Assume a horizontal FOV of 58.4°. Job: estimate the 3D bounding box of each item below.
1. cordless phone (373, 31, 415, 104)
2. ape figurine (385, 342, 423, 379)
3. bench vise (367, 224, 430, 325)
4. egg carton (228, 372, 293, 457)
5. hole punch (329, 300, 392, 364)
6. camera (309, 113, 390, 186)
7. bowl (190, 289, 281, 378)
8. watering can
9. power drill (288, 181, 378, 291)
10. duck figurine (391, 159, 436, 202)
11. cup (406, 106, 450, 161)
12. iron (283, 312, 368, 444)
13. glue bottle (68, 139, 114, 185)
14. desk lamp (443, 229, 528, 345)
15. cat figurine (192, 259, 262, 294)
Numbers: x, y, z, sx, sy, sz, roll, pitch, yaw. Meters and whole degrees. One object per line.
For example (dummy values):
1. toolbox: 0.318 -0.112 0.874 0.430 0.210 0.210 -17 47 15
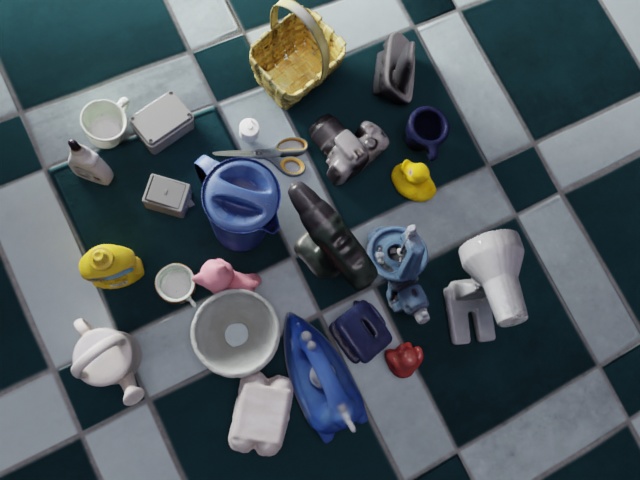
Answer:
1. cordless phone: 0.180 -0.389 1.220 0.094 0.185 0.147 5 77 -8
2. ape figurine: 0.170 0.236 1.135 0.078 0.092 0.076 15 76 -6
3. bench vise: 0.178 0.051 1.109 0.121 0.219 0.207 -38 86 -14
4. egg carton: -0.110 0.327 1.081 0.107 0.069 0.150 11 77 -7
5. hole punch: 0.084 0.179 1.133 0.101 0.091 0.108 -35 86 -14
6. camera: 0.054 -0.210 1.205 0.143 0.100 0.137 -39 87 -15
7. bowl: -0.162 0.180 1.101 0.167 0.074 0.167 2 78 -9
8. watering can: -0.369 0.209 0.999 0.173 0.194 0.101 29 75 -2
9. power drill: 0.010 0.004 1.097 0.076 0.208 0.229 -42 87 -15
10. duck figurine: 0.208 -0.132 1.222 0.104 0.086 0.077 39 75 0
11. cup: 0.225 -0.217 1.238 0.092 0.095 0.118 -7 79 -11
12. iron: 0.001 0.249 1.079 0.119 0.141 0.258 -25 83 -13
13. glue bottle: -0.441 -0.152 1.074 0.078 0.173 0.037 21 76 -4
14. desk lamp: 0.331 0.098 1.128 0.118 0.213 0.203 -5 79 -10
15. cat figurine: -0.176 0.074 1.099 0.128 0.117 0.067 15 76 -6
